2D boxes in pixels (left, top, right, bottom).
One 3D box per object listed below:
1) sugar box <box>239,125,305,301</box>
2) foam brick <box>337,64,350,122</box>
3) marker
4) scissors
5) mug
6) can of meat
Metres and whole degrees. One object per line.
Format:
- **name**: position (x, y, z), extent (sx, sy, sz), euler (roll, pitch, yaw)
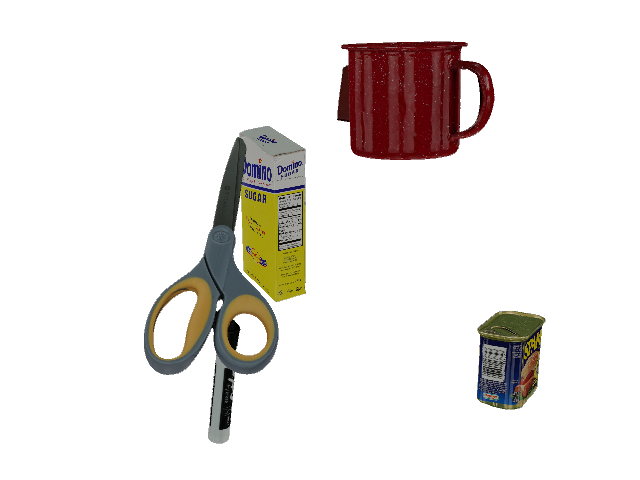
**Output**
- **sugar box**: position (-0.054, -0.030, 1.195), extent (0.048, 0.176, 0.093), euler (-15, 28, -25)
- **foam brick**: position (0.060, -0.134, 0.997), extent (0.078, 0.051, 0.053), euler (12, 17, 15)
- **marker**: position (-0.083, 0.121, 0.916), extent (0.020, 0.121, 0.020), euler (6, 26, -3)
- **scissors**: position (-0.053, 0.013, 0.736), extent (0.096, 0.201, 0.016), euler (20, -35, 8)
- **mug**: position (0.073, -0.103, 0.783), extent (0.117, 0.081, 0.093), euler (6, 14, 30)
- **can of meat**: position (0.211, 0.132, 1.190), extent (0.058, 0.084, 0.101), euler (8, 13, 25)
